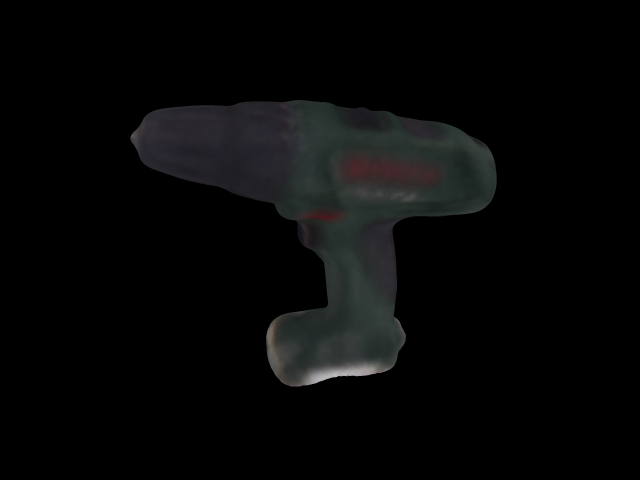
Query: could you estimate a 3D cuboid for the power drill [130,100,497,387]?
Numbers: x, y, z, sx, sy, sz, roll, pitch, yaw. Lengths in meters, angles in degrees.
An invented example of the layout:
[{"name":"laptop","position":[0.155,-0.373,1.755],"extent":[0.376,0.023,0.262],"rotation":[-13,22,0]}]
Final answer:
[{"name":"power drill","position":[0.004,0.001,0.400],"extent":[0.230,0.208,0.075],"rotation":[-8,35,-11]}]
